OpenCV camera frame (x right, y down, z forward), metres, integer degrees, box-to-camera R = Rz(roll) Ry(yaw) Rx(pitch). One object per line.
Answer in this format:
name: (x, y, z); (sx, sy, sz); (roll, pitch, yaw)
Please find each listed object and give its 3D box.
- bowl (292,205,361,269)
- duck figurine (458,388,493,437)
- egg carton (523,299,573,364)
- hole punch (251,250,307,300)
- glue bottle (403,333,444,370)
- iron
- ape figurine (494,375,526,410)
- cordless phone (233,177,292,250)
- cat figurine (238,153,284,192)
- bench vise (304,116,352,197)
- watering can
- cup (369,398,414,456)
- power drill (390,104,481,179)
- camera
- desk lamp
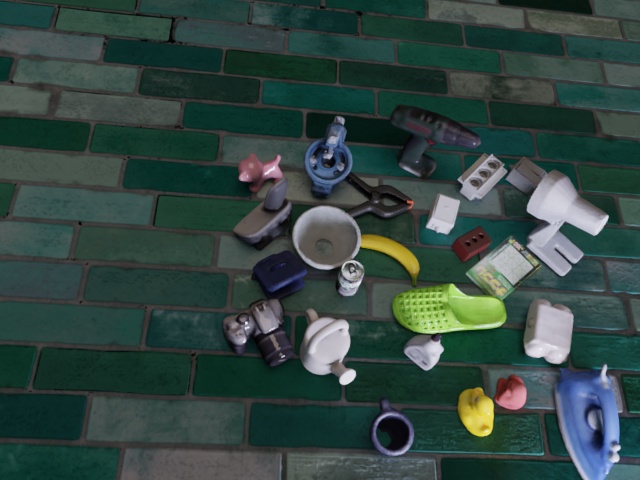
bowl: (0.013, 0.005, 1.393); (0.167, 0.075, 0.167); (3, 64, -6)
duck figurine: (0.351, 0.373, 1.254); (0.077, 0.086, 0.104); (-9, 66, -11)
egg carton: (0.541, 0.216, 1.363); (0.107, 0.069, 0.150); (17, 64, 1)
hole punch: (-0.097, 0.077, 1.335); (0.109, 0.091, 0.101); (-27, 71, -18)
glue bottle: (0.237, 0.234, 1.257); (0.078, 0.173, 0.037); (41, 67, 13)
iron: (0.604, 0.399, 1.243); (0.118, 0.141, 0.258); (2, 64, -6)
ape figurine: (0.431, 0.338, 1.277); (0.078, 0.092, 0.076); (-26, 70, -18)
cordless phone: (-0.132, -0.072, 1.350); (0.094, 0.185, 0.148); (38, 66, 11)
cat figurine: (-0.153, -0.178, 1.436); (0.128, 0.118, 0.067); (-24, 69, -17)
bench vise: (0.019, -0.240, 1.431); (0.121, 0.220, 0.207); (-2, 65, -8)
watering can: (0.019, 0.223, 1.223); (0.172, 0.194, 0.101); (39, 66, 12)
cup: (0.139, 0.398, 1.209); (0.092, 0.095, 0.117); (-10, 66, -11)
power drill: (0.280, -0.252, 1.476); (0.229, 0.208, 0.076); (28, 64, 7)
camera: (-0.128, 0.211, 1.261); (0.143, 0.101, 0.136); (-24, 70, -17)
desk lamp: (0.597, -0.047, 1.416); (0.118, 0.213, 0.203); (-40, 75, -22)
